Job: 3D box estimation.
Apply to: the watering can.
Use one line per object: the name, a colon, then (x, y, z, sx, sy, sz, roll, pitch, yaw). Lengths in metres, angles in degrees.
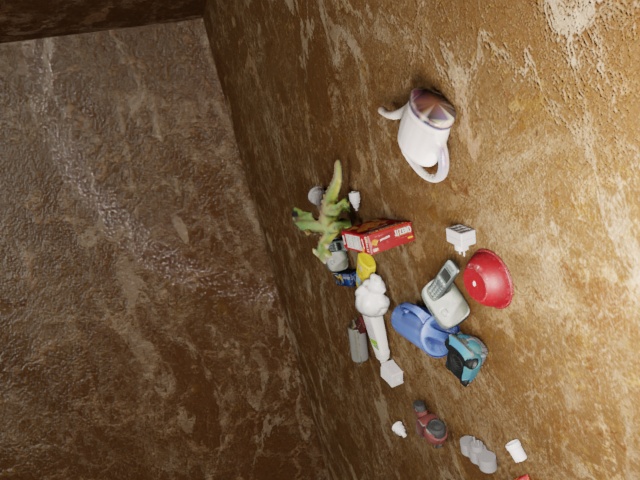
watering can: (0.254, -0.315, 1.387, 0.219, 0.104, 0.354, 102, 148, -51)

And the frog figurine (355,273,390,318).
frog figurine: (0.202, 0.211, 1.935, 0.138, 0.125, 0.155, 32, 136, 13)

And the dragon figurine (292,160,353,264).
dragon figurine: (0.006, -0.102, 2.026, 0.124, 0.242, 0.405, -76, -25, -72)
